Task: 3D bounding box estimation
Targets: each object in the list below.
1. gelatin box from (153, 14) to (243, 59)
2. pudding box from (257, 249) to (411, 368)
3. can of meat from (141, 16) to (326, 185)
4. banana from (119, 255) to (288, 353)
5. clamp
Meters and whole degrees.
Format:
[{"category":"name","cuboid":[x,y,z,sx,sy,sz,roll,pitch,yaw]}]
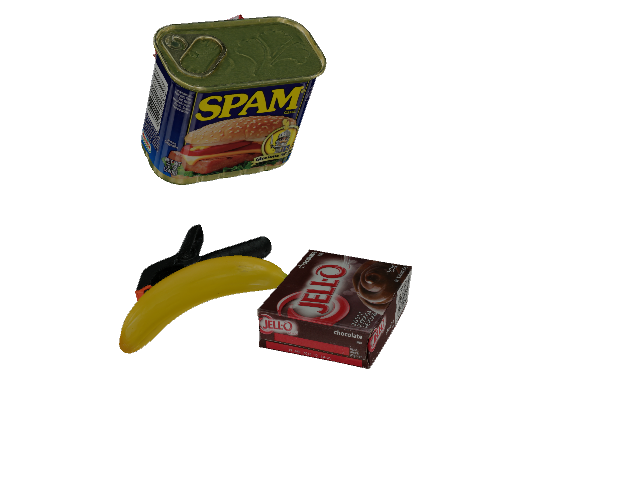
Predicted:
[{"category":"gelatin box","cuboid":[-0.100,-0.157,0.987,0.089,0.073,0.030,-21,23,4]},{"category":"pudding box","cuboid":[0.013,0.051,0.827,0.090,0.039,0.113,10,25,18]},{"category":"can of meat","cuboid":[-0.057,-0.085,0.659,0.101,0.057,0.084,-11,-36,-28]},{"category":"banana","cuboid":[-0.116,0.055,1.005,0.198,0.069,0.037,-18,23,16]},{"category":"clamp","cuboid":[-0.137,0.031,1.208,0.120,0.039,0.171,-1,29,31]}]
